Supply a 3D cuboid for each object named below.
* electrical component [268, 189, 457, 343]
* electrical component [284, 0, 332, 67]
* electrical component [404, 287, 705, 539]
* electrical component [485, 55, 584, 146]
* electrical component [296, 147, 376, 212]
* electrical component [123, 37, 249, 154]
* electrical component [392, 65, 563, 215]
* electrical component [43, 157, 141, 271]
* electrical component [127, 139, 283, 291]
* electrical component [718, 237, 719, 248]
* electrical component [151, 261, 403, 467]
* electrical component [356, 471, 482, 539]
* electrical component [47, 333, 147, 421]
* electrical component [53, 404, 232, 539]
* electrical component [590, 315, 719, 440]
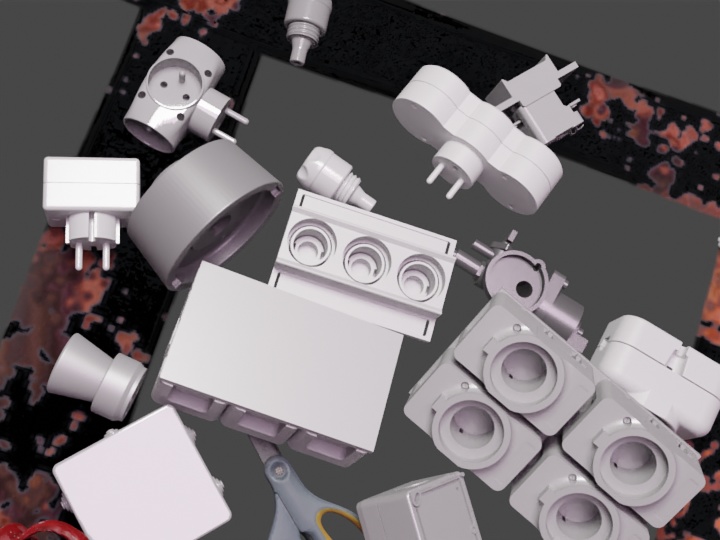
[{"bbox_3d":[0.000,0.000,0.784,0.121,0.063,0.078,18,74,-5],"label":"electrical component"},{"bbox_3d":[-0.043,-0.189,0.839,0.035,0.035,0.061,13,76,-7],"label":"electrical component"},{"bbox_3d":[0.135,0.116,0.757,0.186,0.060,0.105,40,104,1],"label":"electrical component"},{"bbox_3d":[0.140,-0.127,0.853,0.081,0.042,0.063,-31,85,-15],"label":"electrical component"},{"bbox_3d":[-0.016,-0.065,0.813,0.061,0.035,0.035,35,73,-3],"label":"electrical component"},{"bbox_3d":[-0.122,-0.122,0.802,0.079,0.044,0.077,29,73,-2],"label":"electrical component"},{"bbox_3d":[0.081,-0.087,0.826,0.138,0.052,0.073,38,73,1],"label":"electrical component"},{"bbox_3d":[-0.190,-0.037,0.767,0.066,0.047,0.076,0,76,-11],"label":"electrical component"},{"bbox_3d":[-0.114,-0.044,0.754,0.108,0.108,0.060,-41,80,-17],"label":"electrical component"},{"bbox_3d":[0.324,-0.027,0.853,0.077,0.066,0.047,-8,76,17],"label":"electrical component"},{"bbox_3d":[-0.058,0.068,0.747,0.150,0.061,0.089,21,63,-9],"label":"electrical component"},{"bbox_3d":[0.044,0.195,0.738,0.062,0.061,0.096,-8,79,-48],"label":"electrical component"},{"bbox_3d":[-0.181,0.075,0.742,0.055,0.045,0.045,25,73,-4],"label":"electrical component"},{"bbox_3d":[-0.146,0.151,0.727,0.100,0.048,0.099,-28,83,-16],"label":"electrical component"},{"bbox_3d":[0.221,0.085,0.808,0.095,0.053,0.059,31,73,-2],"label":"electrical component"}]
